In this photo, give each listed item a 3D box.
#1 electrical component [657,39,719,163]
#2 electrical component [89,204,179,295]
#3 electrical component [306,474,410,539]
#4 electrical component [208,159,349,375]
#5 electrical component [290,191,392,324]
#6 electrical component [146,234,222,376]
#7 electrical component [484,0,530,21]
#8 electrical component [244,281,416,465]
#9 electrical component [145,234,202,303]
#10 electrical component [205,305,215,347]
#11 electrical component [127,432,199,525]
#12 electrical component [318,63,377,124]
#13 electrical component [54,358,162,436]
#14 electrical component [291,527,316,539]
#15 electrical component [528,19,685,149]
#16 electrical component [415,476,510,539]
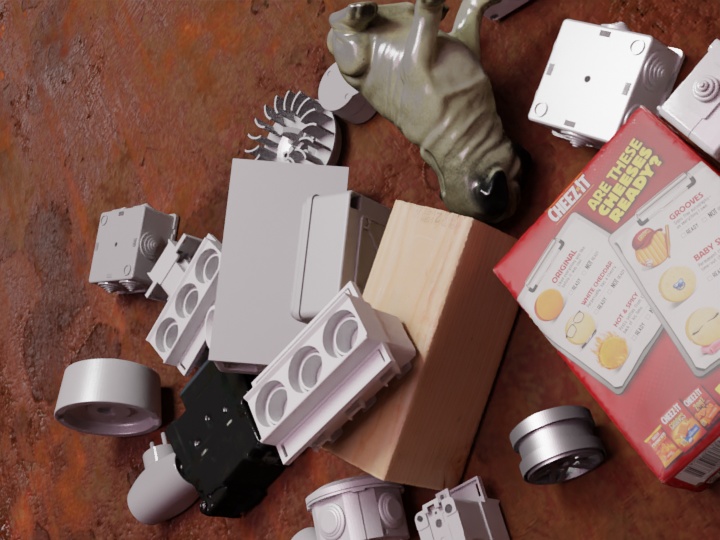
[{"bbox_3d":[0.252,-0.105,0.722,0.061,0.096,0.061,-51,56,17],"label":"electrical component"},{"bbox_3d":[-0.254,-0.022,1.201,0.100,0.048,0.099,-5,72,42],"label":"electrical component"},{"bbox_3d":[-0.001,0.197,0.865,0.080,0.080,0.051,-28,63,34],"label":"electrical component"},{"bbox_3d":[-0.070,0.001,0.973,0.105,0.060,0.186,5,74,1],"label":"electrical component"},{"bbox_3d":[0.000,0.000,0.913,0.056,0.109,0.108,-6,71,39],"label":"electrical component"},{"bbox_3d":[-0.151,0.037,1.073,0.079,0.063,0.121,42,105,43],"label":"electrical component"},{"bbox_3d":[0.131,-0.272,0.909,0.113,0.078,0.057,-26,56,35],"label":"electrical component"},{"bbox_3d":[-0.021,0.080,0.807,0.121,0.063,0.078,-46,48,22],"label":"electrical component"},{"bbox_3d":[-0.184,0.007,1.130,0.081,0.042,0.064,-56,48,14],"label":"electrical component"},{"bbox_3d":[-0.110,0.056,1.026,0.044,0.065,0.044,-4,85,59],"label":"electrical component"},{"bbox_3d":[-0.194,0.200,1.070,0.077,0.043,0.079,-40,51,26],"label":"electrical component"},{"bbox_3d":[0.012,-0.187,0.992,0.138,0.074,0.052,-22,61,36],"label":"electrical component"},{"bbox_3d":[-0.258,0.127,1.114,0.108,0.108,0.060,-22,55,36],"label":"electrical component"},{"bbox_3d":[-0.032,0.247,0.904,0.065,0.044,0.044,37,102,49],"label":"electrical component"},{"bbox_3d":[0.187,-0.140,0.827,0.100,0.048,0.099,26,99,43],"label":"electrical component"},{"bbox_3d":[0.077,0.198,0.802,0.042,0.064,0.081,-37,54,30],"label":"electrical component"}]
